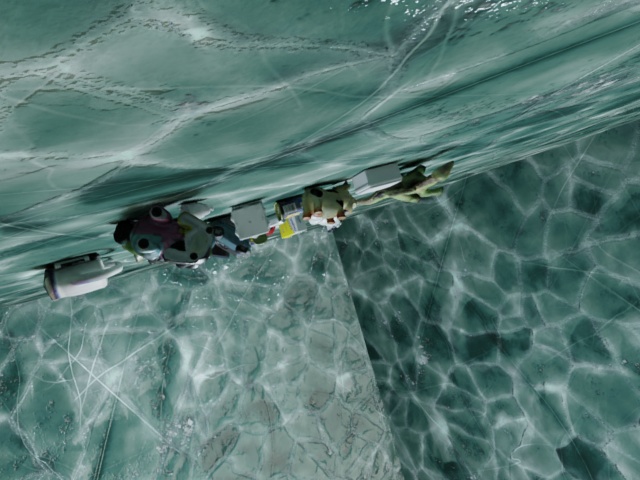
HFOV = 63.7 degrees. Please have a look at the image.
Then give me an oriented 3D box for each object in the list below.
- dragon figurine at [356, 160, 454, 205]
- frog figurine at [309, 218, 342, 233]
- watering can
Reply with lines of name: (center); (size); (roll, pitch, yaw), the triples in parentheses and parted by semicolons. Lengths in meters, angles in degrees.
dragon figurine: (0.243, -0.164, 1.639); (0.407, 0.122, 0.244); (-19, 177, 29)
frog figurine: (0.007, -0.111, 2.197); (0.158, 0.124, 0.137); (25, 168, -24)
watering can: (-0.732, 0.107, 1.602); (0.225, 0.103, 0.347); (-15, -172, -23)
